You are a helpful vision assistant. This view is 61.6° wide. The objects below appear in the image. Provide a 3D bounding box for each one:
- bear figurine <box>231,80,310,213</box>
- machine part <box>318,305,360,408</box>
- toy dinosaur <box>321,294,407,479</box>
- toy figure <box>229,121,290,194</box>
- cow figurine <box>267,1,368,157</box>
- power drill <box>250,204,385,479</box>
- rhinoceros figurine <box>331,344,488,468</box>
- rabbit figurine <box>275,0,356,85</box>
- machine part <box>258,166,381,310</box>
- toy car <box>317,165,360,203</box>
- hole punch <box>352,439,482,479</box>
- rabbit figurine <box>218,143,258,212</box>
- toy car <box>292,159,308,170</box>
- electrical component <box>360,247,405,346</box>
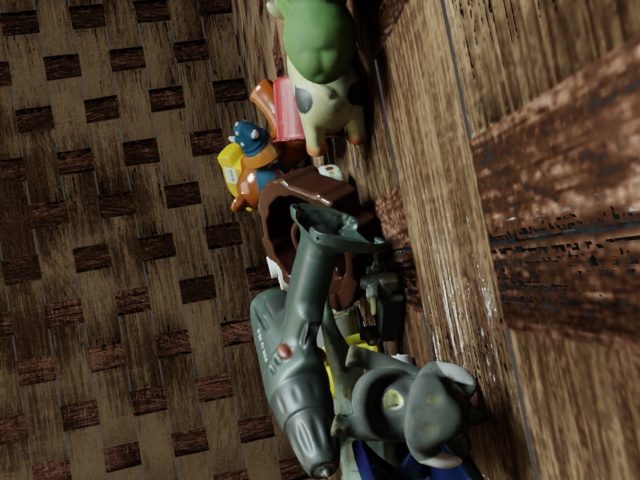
[{"bbox_3d":[-0.080,-0.139,0.852,0.196,0.120,0.132,-41,76,37],"label":"bear figurine"},{"bbox_3d":[0.031,0.186,0.830,0.079,0.079,0.243,-134,33,-76],"label":"machine part"},{"bbox_3d":[0.054,0.263,0.643,0.192,0.131,0.404,41,-133,-66],"label":"toy dinosaur"},{"bbox_3d":[-0.075,-0.101,0.759,0.058,0.064,0.154,-71,-38,-58],"label":"toy figure"},{"bbox_3d":[-0.005,-0.204,0.596,0.127,0.085,0.195,81,177,-54],"label":"cow figurine"},{"bbox_3d":[-0.004,0.079,0.533,0.232,0.086,0.207,-129,46,-60],"label":"power drill"},{"bbox_3d":[0.069,0.130,0.414,0.190,0.112,0.073,64,-138,-72],"label":"rhinoceros figurine"},{"bbox_3d":[-0.012,-0.229,0.481,0.159,0.121,0.170,-102,8,-68],"label":"rabbit figurine"},{"bbox_3d":[-0.001,-0.002,0.659,0.180,0.056,0.179,29,134,35],"label":"machine part"},{"bbox_3d":[0.023,-0.003,0.735,0.074,0.056,0.201,-115,18,-61],"label":"toy car"},{"bbox_3d":[0.088,0.235,0.479,0.142,0.092,0.115,-131,29,-68],"label":"hole punch"},{"bbox_3d":[-0.102,-0.145,1.107,0.173,0.122,0.162,-54,-44,-41],"label":"rabbit figurine"},{"bbox_3d":[-0.057,-0.133,1.014,0.202,0.053,0.089,-71,-23,-46],"label":"toy car"},{"bbox_3d":[0.063,0.067,0.584,0.102,0.045,0.078,88,167,-44],"label":"electrical component"}]
